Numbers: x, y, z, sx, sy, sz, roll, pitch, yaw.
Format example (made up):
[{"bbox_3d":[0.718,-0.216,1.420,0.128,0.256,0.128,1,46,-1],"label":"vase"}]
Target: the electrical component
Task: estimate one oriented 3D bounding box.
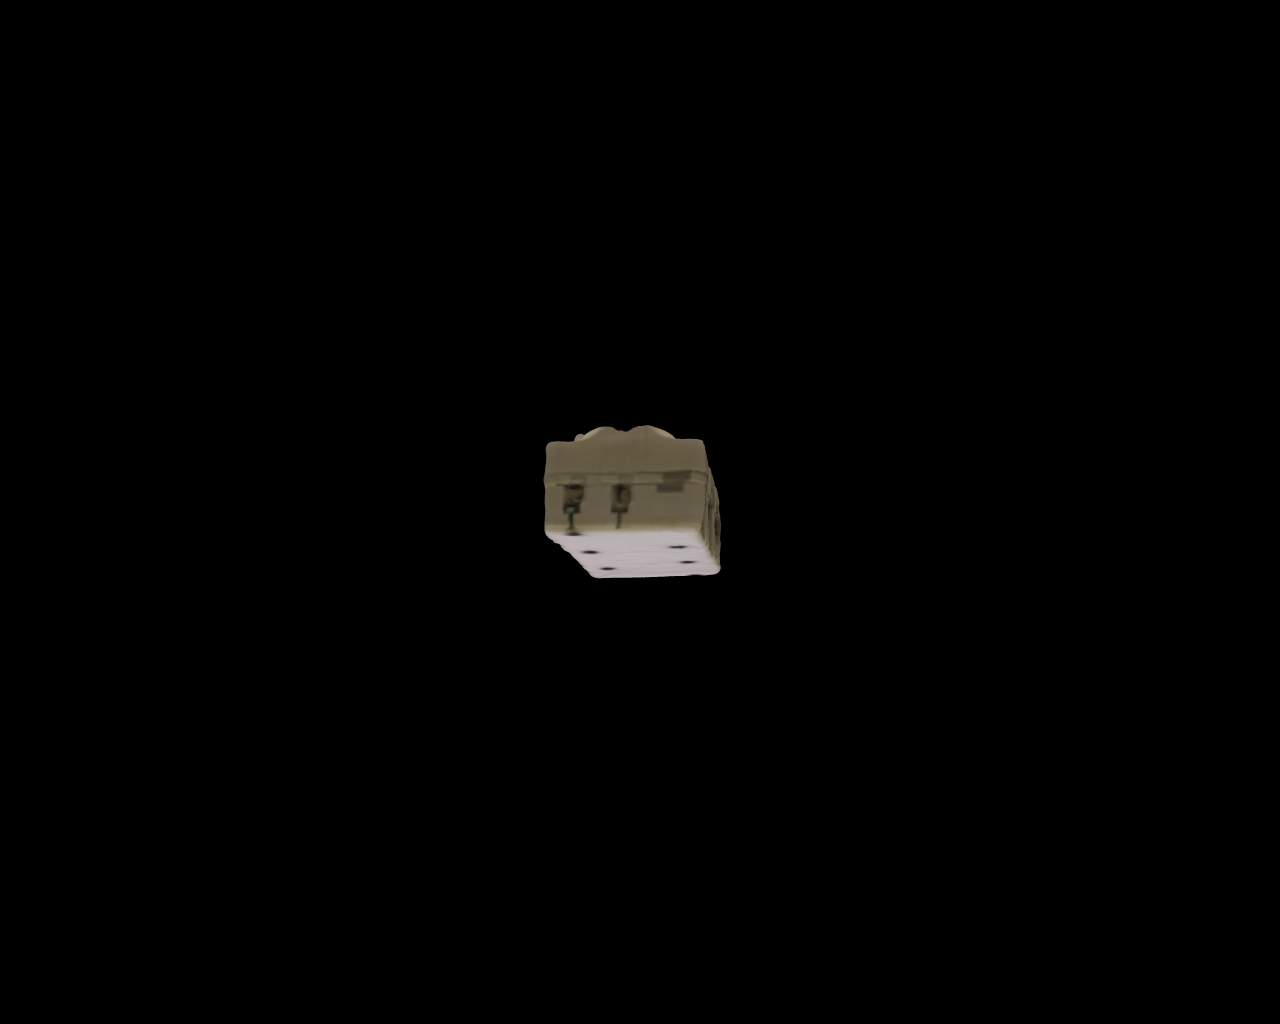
[{"bbox_3d":[0.001,-0.003,0.650,0.089,0.062,0.150,-2,-13,7],"label":"electrical component"}]
